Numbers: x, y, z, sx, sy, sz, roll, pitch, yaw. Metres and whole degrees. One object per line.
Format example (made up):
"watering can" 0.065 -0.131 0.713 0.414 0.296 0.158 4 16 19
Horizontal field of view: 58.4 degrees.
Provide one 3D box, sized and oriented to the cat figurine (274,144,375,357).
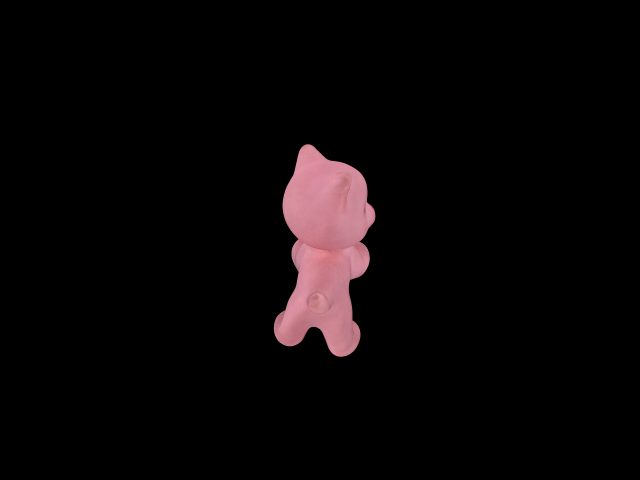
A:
"cat figurine" 0.004 0.001 0.400 0.067 0.118 0.128 5 59 4
